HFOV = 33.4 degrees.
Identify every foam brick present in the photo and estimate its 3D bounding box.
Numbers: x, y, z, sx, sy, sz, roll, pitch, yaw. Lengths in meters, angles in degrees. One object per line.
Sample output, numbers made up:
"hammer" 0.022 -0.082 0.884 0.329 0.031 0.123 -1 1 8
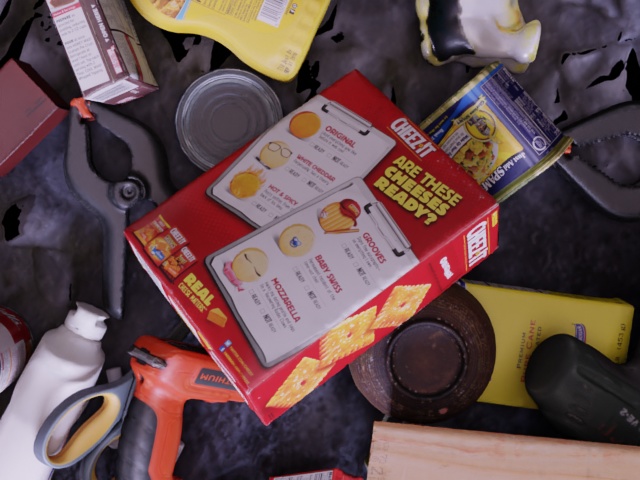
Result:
"foam brick" -0.237 -0.092 0.810 0.078 0.051 0.053 -43 95 1

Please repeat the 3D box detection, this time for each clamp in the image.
"clamp" 0.275 -0.046 0.836 0.210 0.036 0.164 3 93 -6
"clamp" -0.135 -0.036 0.824 0.120 0.039 0.171 -21 97 -12

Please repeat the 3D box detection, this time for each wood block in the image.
"wood block" 0.137 0.184 0.718 0.206 0.091 0.090 4 68 10

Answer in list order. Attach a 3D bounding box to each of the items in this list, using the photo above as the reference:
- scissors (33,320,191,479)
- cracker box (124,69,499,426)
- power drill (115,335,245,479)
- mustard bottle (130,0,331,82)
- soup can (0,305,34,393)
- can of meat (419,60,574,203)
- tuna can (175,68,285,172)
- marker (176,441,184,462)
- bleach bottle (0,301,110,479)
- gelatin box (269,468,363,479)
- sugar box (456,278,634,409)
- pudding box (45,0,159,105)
"scissors" -0.127 0.116 0.814 0.201 0.016 0.096 -36 123 -31
"cracker box" -0.005 0.001 0.762 0.213 0.072 0.164 -36 61 -11
"power drill" -0.101 0.174 0.797 0.184 0.057 0.187 20 85 -42
"mustard bottle" -0.089 -0.199 0.804 0.191 0.058 0.096 24 91 -3
"soup can" -0.258 0.087 0.794 0.068 0.102 0.068 0 93 -2
"can of meat" 0.123 -0.073 0.802 0.084 0.057 0.102 49 133 -1
"tuna can" -0.069 -0.090 0.824 0.086 0.034 0.086 0 93 -2
"marker" -0.141 0.213 0.847 0.020 0.020 0.121 25 93 -3
"bleach bottle" -0.225 0.165 0.800 0.068 0.102 0.251 26 92 -8
"gelatin box" -0.008 0.214 0.806 0.030 0.089 0.073 26 61 -32
"sugar box" 0.148 0.082 0.835 0.176 0.048 0.093 7 94 -3
"pudding box" -0.159 -0.148 0.778 0.039 0.113 0.090 -22 93 2
